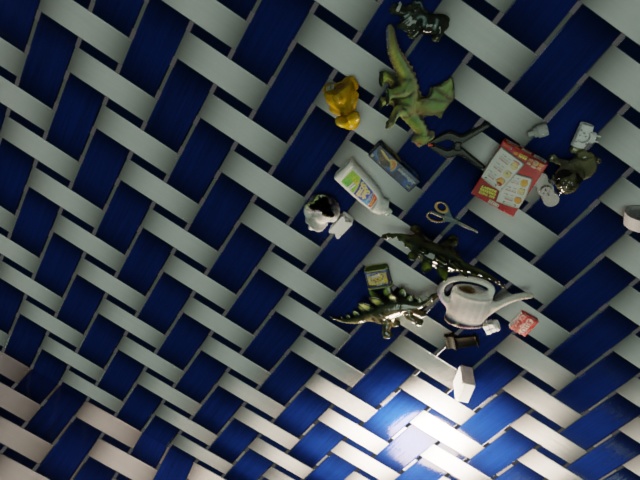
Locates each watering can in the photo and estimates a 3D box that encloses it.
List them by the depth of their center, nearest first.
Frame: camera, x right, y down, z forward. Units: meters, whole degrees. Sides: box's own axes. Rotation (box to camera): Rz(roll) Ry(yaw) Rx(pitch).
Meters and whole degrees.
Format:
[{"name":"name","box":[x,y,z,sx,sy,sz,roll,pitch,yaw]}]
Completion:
[{"name":"watering can","box":[0.620,0.249,1.985,0.348,0.106,0.220,12,119,7]}]

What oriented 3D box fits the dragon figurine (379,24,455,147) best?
[{"name":"dragon figurine","box":[0.322,-0.493,1.694,0.243,0.125,0.401,-2,120,-4]}]

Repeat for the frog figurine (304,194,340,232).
[{"name":"frog figurine","box":[0.006,-0.099,1.957,0.137,0.125,0.156,3,154,0]}]
